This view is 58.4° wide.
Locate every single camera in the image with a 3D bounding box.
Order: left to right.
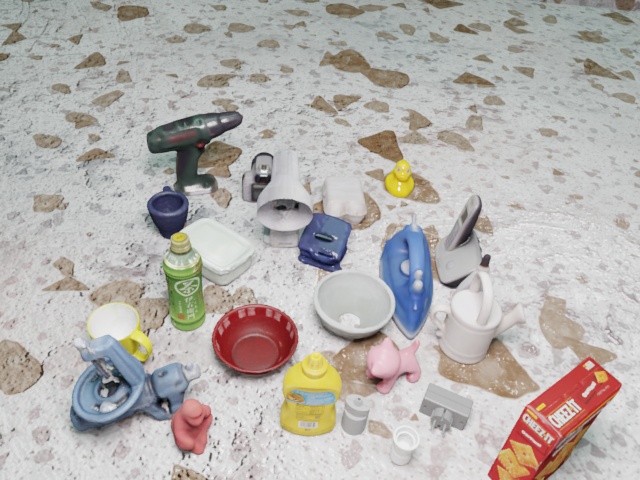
[{"bbox_3d":[-0.125,-0.171,1.460,0.143,0.101,0.136,1,42,-6],"label":"camera"}]

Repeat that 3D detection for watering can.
[{"bbox_3d":[0.305,0.141,1.104,0.173,0.194,0.100,-9,44,-17],"label":"watering can"}]

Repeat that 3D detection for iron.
[{"bbox_3d":[0.196,0.067,1.210,0.118,0.141,0.258,5,42,-2],"label":"iron"}]

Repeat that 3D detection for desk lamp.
[{"bbox_3d":[-0.081,-0.081,1.283,0.118,0.213,0.203,1,42,-6],"label":"desk lamp"}]

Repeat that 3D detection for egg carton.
[{"bbox_3d":[0.058,-0.103,1.433,0.107,0.069,0.150,0,42,-7],"label":"egg carton"}]

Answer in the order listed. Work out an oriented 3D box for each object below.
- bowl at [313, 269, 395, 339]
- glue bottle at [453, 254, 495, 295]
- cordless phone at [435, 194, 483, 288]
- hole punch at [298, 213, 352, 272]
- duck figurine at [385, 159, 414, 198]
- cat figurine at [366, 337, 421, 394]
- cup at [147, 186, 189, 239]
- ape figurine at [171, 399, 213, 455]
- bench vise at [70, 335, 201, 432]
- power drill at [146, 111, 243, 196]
[{"bbox_3d":[0.065,0.142,1.160,0.167,0.075,0.167,4,42,-3],"label":"bowl"},{"bbox_3d":[0.322,0.094,1.174,0.078,0.173,0.037,20,44,14],"label":"glue bottle"},{"bbox_3d":[0.320,0.003,1.266,0.094,0.185,0.147,3,42,-4],"label":"cordless phone"},{"bbox_3d":[0.012,0.005,1.292,0.108,0.091,0.101,17,43,11],"label":"hole punch"},{"bbox_3d":[0.217,-0.175,1.523,0.077,0.086,0.104,8,42,1],"label":"duck figurine"},{"bbox_3d":[0.132,0.220,1.050,0.128,0.118,0.067,-18,47,-25],"label":"cat figurine"},{"bbox_3d":[-0.345,-0.060,1.311,0.092,0.095,0.117,-7,44,-15],"label":"cup"},{"bbox_3d":[-0.210,0.296,0.939,0.076,0.092,0.078,33,48,26],"label":"ape figurine"},{"bbox_3d":[-0.307,0.210,0.925,0.208,0.220,0.121,-23,50,-29],"label":"bench vise"},{"bbox_3d":[-0.301,-0.215,1.404,0.230,0.208,0.075,-10,44,-18],"label":"power drill"}]
